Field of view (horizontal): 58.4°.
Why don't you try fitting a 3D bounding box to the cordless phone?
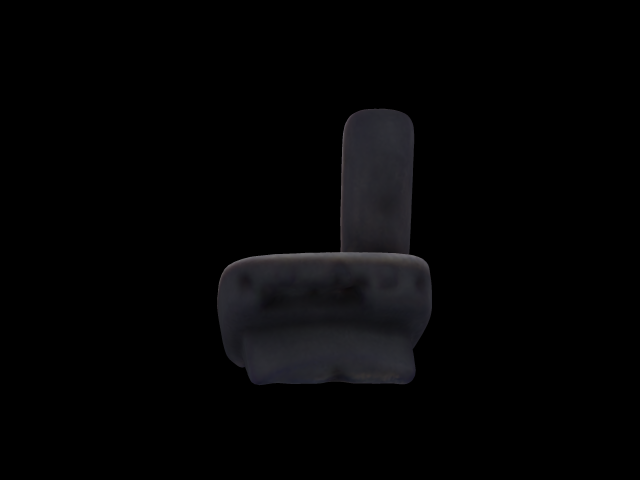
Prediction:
[{"bbox_3d":[0.004,0.001,0.400,0.148,0.185,0.094,0,0,-15],"label":"cordless phone"}]
